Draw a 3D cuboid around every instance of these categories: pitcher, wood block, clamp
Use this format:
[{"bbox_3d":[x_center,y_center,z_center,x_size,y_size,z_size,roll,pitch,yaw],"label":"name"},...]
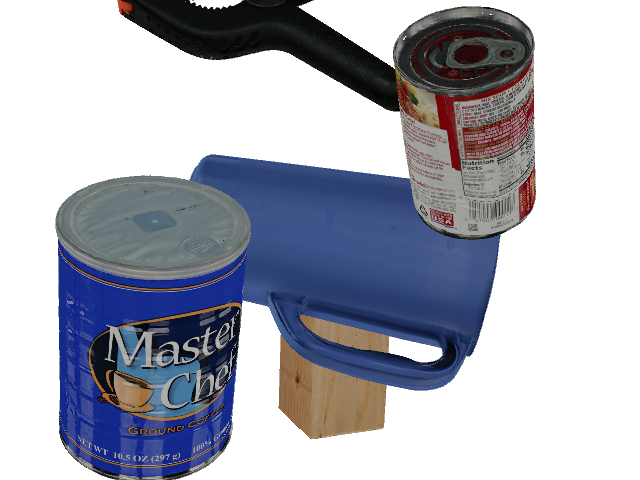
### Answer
[{"bbox_3d":[0.014,0.014,0.830,0.243,0.145,0.149,10,15,3],"label":"pitcher"},{"bbox_3d":[0.015,0.091,1.125,0.090,0.206,0.091,-4,16,-25],"label":"wood block"},{"bbox_3d":[-0.029,-0.146,0.692,0.210,0.164,0.036,-1,-37,-1],"label":"clamp"}]

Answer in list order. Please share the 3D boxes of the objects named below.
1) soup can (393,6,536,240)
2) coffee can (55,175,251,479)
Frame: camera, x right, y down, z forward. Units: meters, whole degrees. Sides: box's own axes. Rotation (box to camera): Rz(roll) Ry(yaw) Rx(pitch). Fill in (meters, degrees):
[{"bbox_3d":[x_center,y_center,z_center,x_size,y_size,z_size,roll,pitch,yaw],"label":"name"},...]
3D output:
[{"bbox_3d":[0.077,-0.058,0.547,0.068,0.068,0.102,0,-44,13],"label":"soup can"},{"bbox_3d":[-0.095,0.048,0.599,0.102,0.140,0.103,5,29,-3],"label":"coffee can"}]
